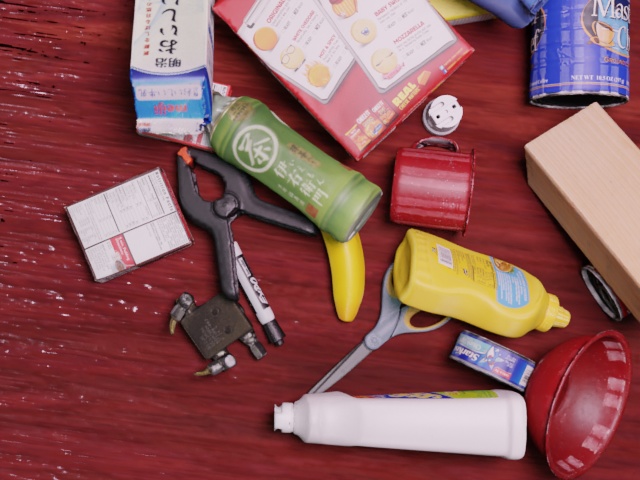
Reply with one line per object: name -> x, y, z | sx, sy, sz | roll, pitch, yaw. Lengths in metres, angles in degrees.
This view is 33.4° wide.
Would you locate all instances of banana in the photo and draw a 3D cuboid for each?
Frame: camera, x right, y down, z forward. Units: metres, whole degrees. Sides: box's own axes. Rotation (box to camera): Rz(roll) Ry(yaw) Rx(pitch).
banana -> 0.005, -0.011, 1.141 | 0.070, 0.037, 0.198 | -32, 87, 22

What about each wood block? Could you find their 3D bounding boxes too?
wood block -> 0.303, -0.026, 1.075 | 0.091, 0.090, 0.206 | -32, 61, -3

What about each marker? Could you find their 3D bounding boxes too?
marker -> -0.070, 0.059, 1.143 | 0.020, 0.020, 0.121 | -28, 89, -2

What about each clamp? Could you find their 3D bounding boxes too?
clamp -> -0.099, -0.022, 1.123 | 0.171, 0.039, 0.120 | 41, 79, 14

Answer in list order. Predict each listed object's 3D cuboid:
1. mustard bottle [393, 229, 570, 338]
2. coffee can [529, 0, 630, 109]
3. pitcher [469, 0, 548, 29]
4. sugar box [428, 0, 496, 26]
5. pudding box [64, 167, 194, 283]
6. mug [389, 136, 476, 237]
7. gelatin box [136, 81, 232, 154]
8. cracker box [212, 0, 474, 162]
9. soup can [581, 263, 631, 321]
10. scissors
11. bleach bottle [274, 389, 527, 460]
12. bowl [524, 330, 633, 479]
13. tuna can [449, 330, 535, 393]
mustard bottle -> 0.173, 0.054, 1.110 | 0.191, 0.096, 0.058 | 19, 123, -12
coffee can -> 0.272, -0.214, 1.116 | 0.103, 0.103, 0.140 | 1, 89, -1
pitcher -> 0.126, -0.322, 1.039 | 0.242, 0.149, 0.145 | 24, 89, -17
sugar box -> 0.099, -0.271, 1.143 | 0.176, 0.048, 0.093 | -11, 89, -3
pudding box -> -0.202, -0.016, 1.133 | 0.113, 0.039, 0.090 | -23, 88, -4
mug -> 0.118, -0.063, 1.123 | 0.081, 0.093, 0.117 | 7, 57, 4
gelatin box -> -0.145, -0.138, 1.142 | 0.089, 0.030, 0.073 | 13, 88, -4
cracker box -> 0.024, -0.210, 1.087 | 0.164, 0.072, 0.213 | -44, 91, 1
soup can -> 0.339, 0.031, 1.129 | 0.102, 0.068, 0.068 | -32, 89, -3
scissors -> 0.055, 0.087, 1.147 | 0.201, 0.016, 0.096 | -26, 88, -2
bleach bottle -> 0.078, 0.187, 1.101 | 0.250, 0.102, 0.068 | 1, 87, -2
bowl -> 0.258, 0.162, 1.104 | 0.055, 0.161, 0.162 | 20, 87, 41
tuna can -> 0.180, 0.126, 1.114 | 0.086, 0.086, 0.034 | 25, 86, -1
